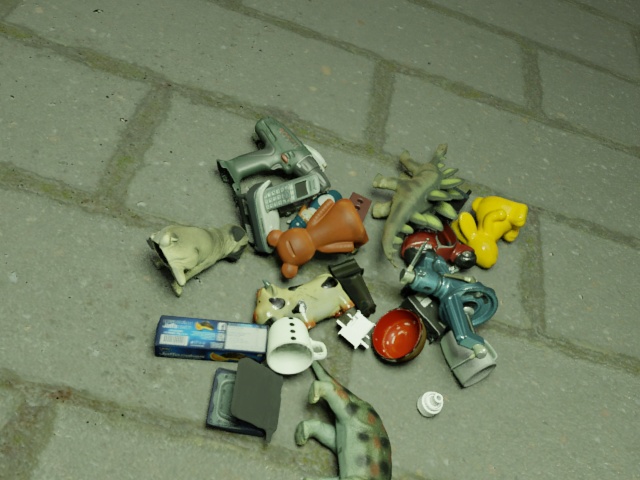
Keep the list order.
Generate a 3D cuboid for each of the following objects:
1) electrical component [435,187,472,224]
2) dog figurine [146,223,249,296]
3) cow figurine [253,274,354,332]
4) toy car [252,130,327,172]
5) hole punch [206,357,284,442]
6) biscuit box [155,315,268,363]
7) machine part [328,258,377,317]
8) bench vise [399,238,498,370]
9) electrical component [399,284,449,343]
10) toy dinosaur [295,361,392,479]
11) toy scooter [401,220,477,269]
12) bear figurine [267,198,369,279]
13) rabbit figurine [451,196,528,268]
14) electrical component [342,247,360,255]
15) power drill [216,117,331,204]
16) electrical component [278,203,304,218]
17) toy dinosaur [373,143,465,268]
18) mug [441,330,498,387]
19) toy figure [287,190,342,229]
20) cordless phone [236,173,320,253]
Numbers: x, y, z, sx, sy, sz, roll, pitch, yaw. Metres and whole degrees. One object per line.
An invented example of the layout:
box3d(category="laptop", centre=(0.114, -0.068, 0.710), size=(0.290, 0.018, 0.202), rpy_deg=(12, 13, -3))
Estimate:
box3d(category="electrical component", centre=(0.338, -0.094, 1.350), size=(0.048, 0.074, 0.119), rpy_deg=(35, 58, 6))
box3d(category="dog figurine", centre=(-0.227, 0.001, 1.056), size=(0.190, 0.172, 0.121), rpy_deg=(-33, 83, -24))
box3d(category="cow figurine", centre=(-0.044, 0.124, 1.081), size=(0.195, 0.085, 0.127), rpy_deg=(-21, 72, -25))
box3d(category="toy car", centre=(-0.074, -0.218, 1.313), size=(0.202, 0.056, 0.073), rpy_deg=(36, 54, 8))
box3d(category="hole punch", centre=(-0.133, 0.283, 0.957), size=(0.115, 0.092, 0.142), rpy_deg=(37, 40, -35))
box3d(category="biscuit box", centre=(-0.202, 0.187, 1.002), size=(0.203, 0.062, 0.059), rpy_deg=(7, 57, -12))
box3d(category="machine part", centre=(0.077, 0.103, 1.162), size=(0.084, 0.039, 0.139), rpy_deg=(-11, 60, -29))
box3d(category="bench vise", centre=(0.269, 0.129, 1.072), size=(0.223, 0.129, 0.241), rpy_deg=(27, 33, -23))
box3d(category="electrical component", centre=(0.243, 0.141, 1.176), size=(0.115, 0.058, 0.134), rpy_deg=(-26, 69, -32))
box3d(category="toy dinosaur", centre=(0.063, 0.370, 0.940), size=(0.192, 0.131, 0.405), rpy_deg=(17, 49, -22))
box3d(category="toy scooter", centre=(0.271, 0.005, 1.265), size=(0.184, 0.075, 0.135), rpy_deg=(4, 48, -12))
box3d(category="bear figurine", centre=(-0.003, -0.004, 1.132), size=(0.196, 0.132, 0.120), rpy_deg=(-29, 85, 4))
box3d(category="rabbit figurine", centre=(0.406, -0.019, 1.304), size=(0.162, 0.122, 0.173), rpy_deg=(24, 72, 2))
box3d(category="electrical component", centre=(0.050, -0.002, 1.216), size=(0.102, 0.045, 0.078), rpy_deg=(24, 55, -1))
box3d(category="power drill", centre=(-0.114, -0.161, 1.216), size=(0.207, 0.086, 0.232), rpy_deg=(-31, 76, -10))
box3d(category="electrical component", centre=(-0.086, -0.081, 1.240), size=(0.094, 0.021, 0.063), rpy_deg=(-17, 65, -26))
box3d(category="toy dinosaur", centre=(0.221, -0.097, 1.244), size=(0.199, 0.104, 0.471), rpy_deg=(12, 46, 31))
box3d(category="mug", centre=(0.313, 0.234, 1.124), size=(0.109, 0.080, 0.107), rpy_deg=(-20, 57, -23))
box3d(category="toy figure", centre=(-0.013, -0.062, 1.231), size=(0.064, 0.057, 0.154), rpy_deg=(28, 51, 33))
box3d(category="cordless phone", centre=(-0.076, -0.064, 1.160), size=(0.184, 0.146, 0.089), rpy_deg=(-21, 24, -27))
